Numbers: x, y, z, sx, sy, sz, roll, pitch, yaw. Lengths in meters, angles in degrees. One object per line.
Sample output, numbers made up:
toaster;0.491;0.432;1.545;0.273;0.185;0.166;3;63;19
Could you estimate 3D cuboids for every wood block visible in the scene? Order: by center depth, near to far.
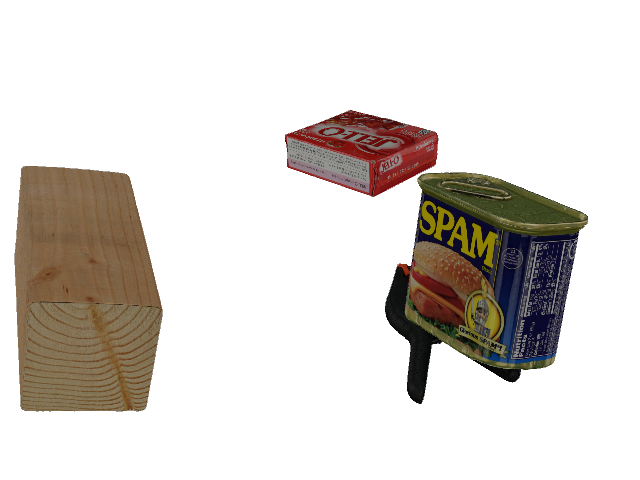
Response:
wood block;-0.182;0.030;0.811;0.090;0.091;0.206;3;28;-19

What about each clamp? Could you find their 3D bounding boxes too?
clamp;0.125;0.090;1.077;0.120;0.171;0.039;1;-45;-19

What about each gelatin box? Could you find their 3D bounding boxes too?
gelatin box;0.030;-0.067;0.787;0.089;0.030;0.073;21;34;39

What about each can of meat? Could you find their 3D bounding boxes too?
can of meat;0.093;0.015;0.593;0.057;0.084;0.102;-4;20;-30
